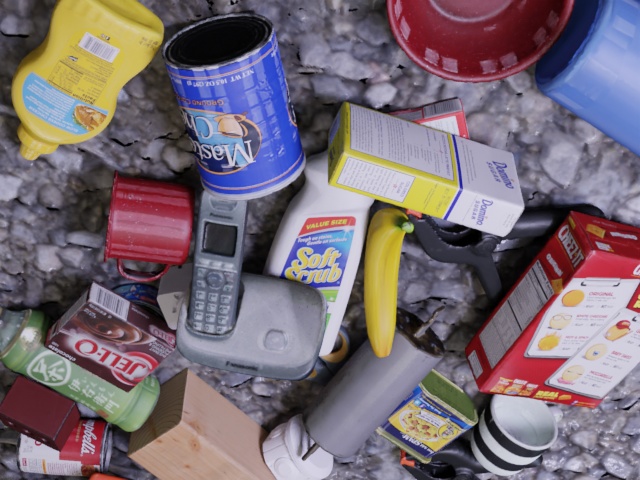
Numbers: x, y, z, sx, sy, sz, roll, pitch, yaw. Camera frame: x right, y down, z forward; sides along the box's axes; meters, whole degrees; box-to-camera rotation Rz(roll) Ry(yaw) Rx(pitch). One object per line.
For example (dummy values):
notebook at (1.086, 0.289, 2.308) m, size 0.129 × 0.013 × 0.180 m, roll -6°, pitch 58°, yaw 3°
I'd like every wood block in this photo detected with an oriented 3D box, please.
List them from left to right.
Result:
wood block at (-0.119, 0.260, 1.269) m, size 0.090 × 0.091 × 0.206 m, roll -35°, pitch 119°, yaw 23°

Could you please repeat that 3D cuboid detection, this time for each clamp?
clamp at (0.178, 0.291, 1.320) m, size 0.171 × 0.039 × 0.120 m, roll 11°, pitch 120°, yaw -2°
clamp at (0.177, -0.010, 1.087) m, size 0.209 × 0.036 × 0.165 m, roll 29°, pitch 120°, yaw -30°

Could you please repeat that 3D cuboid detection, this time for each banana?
banana at (0.064, 0.033, 1.080) m, size 0.037 × 0.069 × 0.198 m, roll 1°, pitch 134°, yaw -3°

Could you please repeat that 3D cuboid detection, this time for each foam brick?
foam brick at (-0.323, 0.200, 1.229) m, size 0.078 × 0.051 × 0.053 m, roll 24°, pitch 156°, yaw 8°

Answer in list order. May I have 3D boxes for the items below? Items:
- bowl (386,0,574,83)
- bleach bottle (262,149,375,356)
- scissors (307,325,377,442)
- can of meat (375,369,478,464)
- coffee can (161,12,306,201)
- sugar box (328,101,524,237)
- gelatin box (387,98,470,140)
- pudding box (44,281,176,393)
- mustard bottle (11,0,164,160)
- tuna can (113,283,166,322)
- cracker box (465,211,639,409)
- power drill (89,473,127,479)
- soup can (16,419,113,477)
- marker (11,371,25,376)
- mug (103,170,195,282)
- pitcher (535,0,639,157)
bowl at (0.137, -0.220, 0.929) m, size 0.162 × 0.055 × 0.162 m, roll 1°, pitch 126°, yaw 1°
bleach bottle at (-0.007, 0.001, 1.094) m, size 0.102 × 0.068 × 0.251 m, roll 11°, pitch 123°, yaw -4°
scissors at (0.031, 0.161, 1.238) m, size 0.096 × 0.016 × 0.201 m, roll -38°, pitch 117°, yaw 24°
can of meat at (0.120, 0.201, 1.242) m, size 0.102 × 0.057 × 0.084 m, roll 36°, pitch 118°, yaw -22°
coffee can at (-0.077, -0.122, 0.978) m, size 0.103 × 0.103 × 0.140 m, roll -9°, pitch 126°, yaw 7°
sugar box at (0.096, -0.065, 0.984) m, size 0.176 × 0.093 × 0.048 m, roll 18°, pitch 127°, yaw -12°
gelatin box at (0.101, -0.093, 1.041) m, size 0.089 × 0.030 × 0.073 m, roll -11°, pitch 126°, yaw 10°
pudding box at (-0.223, 0.105, 1.144) m, size 0.113 × 0.039 × 0.090 m, roll 35°, pitch 120°, yaw -22°
mustard bottle at (-0.230, -0.146, 0.990) m, size 0.096 × 0.058 × 0.192 m, roll 26°, pitch 123°, yaw -24°
tuna can at (-0.203, 0.090, 1.179) m, size 0.086 × 0.033 × 0.086 m, roll 1°, pitch 127°, yaw 1°
cracker box at (0.276, 0.079, 1.120) m, size 0.164 × 0.072 × 0.214 m, roll 12°, pitch 128°, yaw -26°
power drill at (-0.284, 0.326, 1.298) m, size 0.184 × 0.057 × 0.188 m, roll 21°, pitch 153°, yaw -26°
soup can at (-0.304, 0.247, 1.277) m, size 0.102 × 0.068 × 0.068 m, roll 5°, pitch 126°, yaw -2°
marker at (-0.304, 0.164, 1.246) m, size 0.121 × 0.020 × 0.020 m, roll 23°, pitch 124°, yaw -15°
mug at (-0.172, -0.009, 1.071) m, size 0.081 × 0.093 × 0.117 m, roll 7°, pitch 117°, yaw -11°
pitcher at (0.324, -0.132, 0.948) m, size 0.242 × 0.145 × 0.149 m, roll 27°, pitch 96°, yaw -14°
